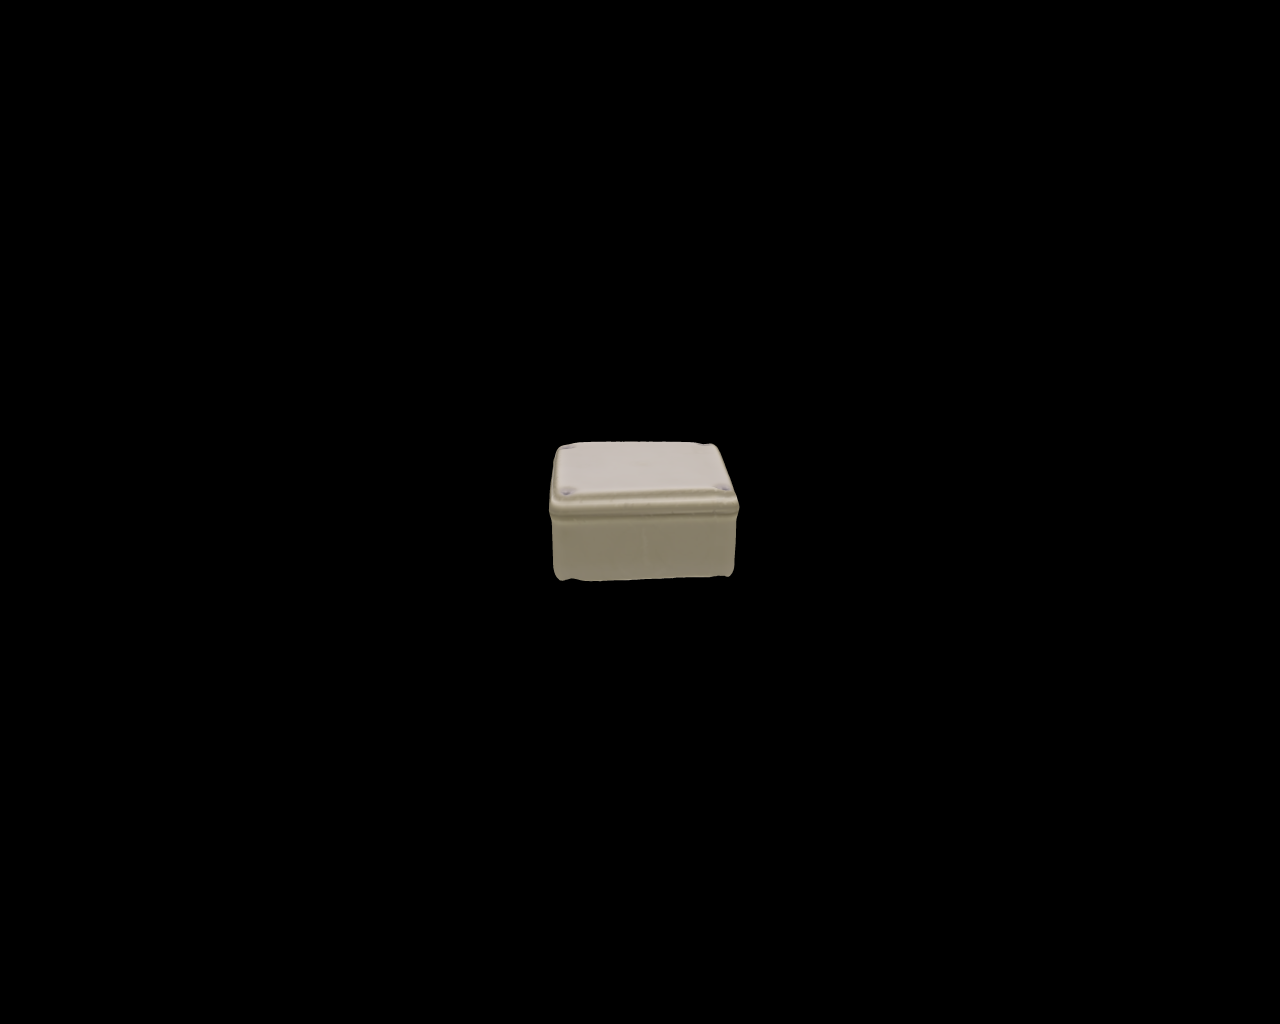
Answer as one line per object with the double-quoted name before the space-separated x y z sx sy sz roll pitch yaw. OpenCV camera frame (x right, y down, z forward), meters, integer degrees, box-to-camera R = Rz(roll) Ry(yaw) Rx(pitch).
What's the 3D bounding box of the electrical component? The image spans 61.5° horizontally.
"electrical component" 0.001 -0.003 0.650 0.109 0.056 0.109 -1 20 -2
